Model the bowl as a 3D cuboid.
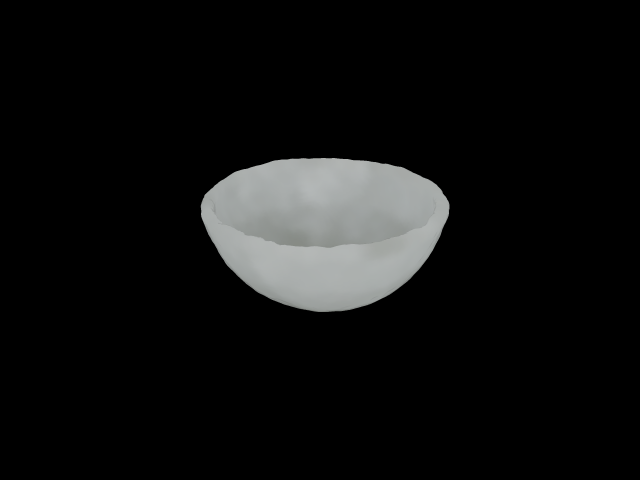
[{"bbox_3d":[0.004,0.001,0.400,0.167,0.075,0.167,0,26,0],"label":"bowl"}]
